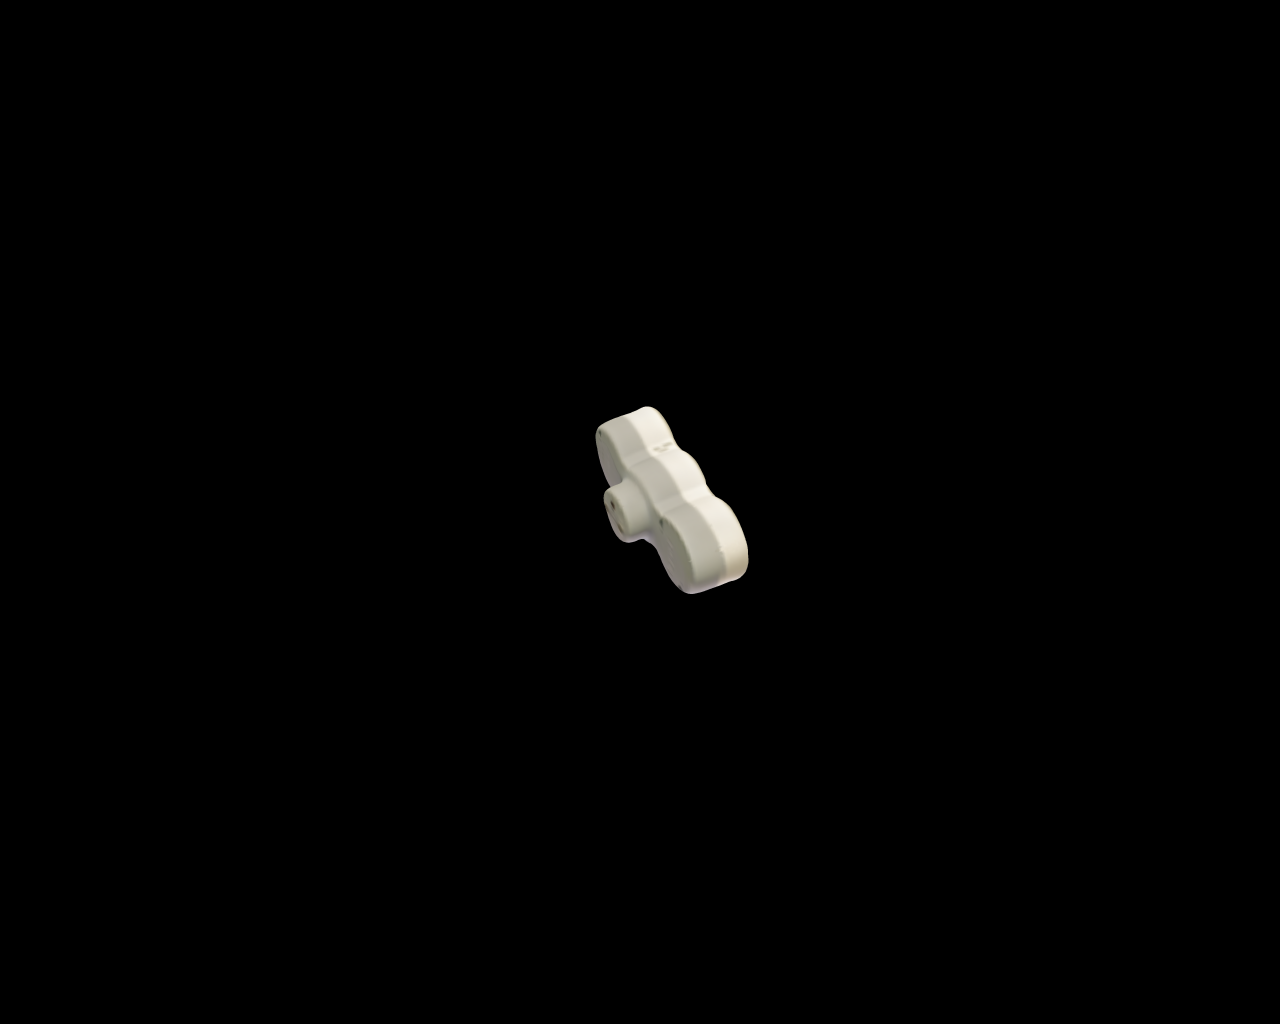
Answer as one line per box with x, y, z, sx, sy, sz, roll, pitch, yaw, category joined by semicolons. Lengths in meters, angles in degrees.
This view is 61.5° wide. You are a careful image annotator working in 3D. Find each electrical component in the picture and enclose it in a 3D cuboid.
0.001;-0.003;0.650;0.074;0.052;0.138;-20;50;-17;electrical component
